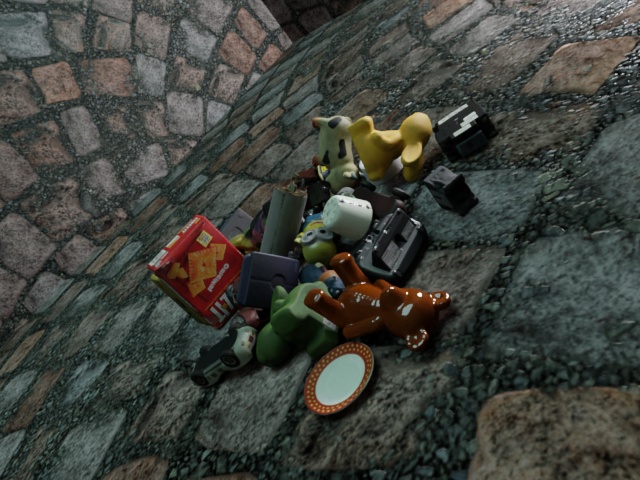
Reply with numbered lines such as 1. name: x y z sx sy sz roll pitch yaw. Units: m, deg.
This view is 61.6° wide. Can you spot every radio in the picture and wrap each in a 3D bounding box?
1. radio: -0.264 0.026 1.448 0.131 0.073 0.229 -35 21 53

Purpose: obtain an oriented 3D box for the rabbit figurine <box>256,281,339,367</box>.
1. rabbit figurine: -0.059 0.149 0.955 0.170 0.121 0.159 -43 28 31

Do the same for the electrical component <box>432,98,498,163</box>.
1. electrical component: 0.301 -0.225 1.123 0.115 0.058 0.134 -33 27 21

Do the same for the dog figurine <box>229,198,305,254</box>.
1. dog figurine: -0.139 -0.016 1.329 0.219 0.108 0.191 -42 7 9

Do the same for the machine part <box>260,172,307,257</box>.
1. machine part: -0.082 -0.031 1.190 0.079 0.079 0.243 -132 52 -65

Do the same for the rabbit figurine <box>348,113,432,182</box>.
1. rabbit figurine: 0.165 -0.209 1.158 0.173 0.121 0.162 -26 61 3

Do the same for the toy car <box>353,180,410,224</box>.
1. toy car: 0.119 -0.072 1.134 0.089 0.053 0.202 -64 26 0

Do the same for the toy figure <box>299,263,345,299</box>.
1. toy figure: 0.010 0.082 1.026 0.058 0.064 0.155 -25 20 -22

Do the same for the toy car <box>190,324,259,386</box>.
1. toy car: -0.191 0.229 1.053 0.202 0.056 0.073 -38 28 38

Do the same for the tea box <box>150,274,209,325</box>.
1. tea box: -0.308 0.114 1.289 0.068 0.169 0.098 3 48 54

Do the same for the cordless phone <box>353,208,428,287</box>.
1. cordless phone: 0.099 0.027 0.996 0.184 0.088 0.146 -22 30 57

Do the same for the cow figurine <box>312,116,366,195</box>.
1. cow figurine: 0.048 -0.206 1.323 0.127 0.194 0.085 3 7 30

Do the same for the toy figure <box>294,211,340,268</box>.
1. toy figure: 0.001 -0.005 1.158 0.082 0.089 0.180 -33 18 10

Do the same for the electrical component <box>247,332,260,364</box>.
1. electrical component: -0.111 0.199 1.046 0.094 0.021 0.063 -40 24 14

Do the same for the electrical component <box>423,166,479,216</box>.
1. electrical component: 0.230 -0.096 0.991 0.048 0.074 0.119 -42 29 -4

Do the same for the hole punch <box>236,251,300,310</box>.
1. hole punch: -0.098 0.082 1.047 0.092 0.116 0.142 145 133 -76

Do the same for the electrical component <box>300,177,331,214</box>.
1. electrical component: -0.012 -0.107 1.324 0.045 0.102 0.078 -13 1 -30

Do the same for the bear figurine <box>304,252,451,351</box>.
1. bear figurine: 0.088 0.096 0.823 0.120 0.132 0.196 -53 22 -22

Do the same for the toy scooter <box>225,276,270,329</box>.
1. toy scooter: -0.133 0.119 1.150 0.135 0.075 0.184 -37 28 8

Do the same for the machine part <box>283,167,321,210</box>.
1. machine part: -0.060 -0.124 1.461 0.179 0.056 0.179 -31 26 17
